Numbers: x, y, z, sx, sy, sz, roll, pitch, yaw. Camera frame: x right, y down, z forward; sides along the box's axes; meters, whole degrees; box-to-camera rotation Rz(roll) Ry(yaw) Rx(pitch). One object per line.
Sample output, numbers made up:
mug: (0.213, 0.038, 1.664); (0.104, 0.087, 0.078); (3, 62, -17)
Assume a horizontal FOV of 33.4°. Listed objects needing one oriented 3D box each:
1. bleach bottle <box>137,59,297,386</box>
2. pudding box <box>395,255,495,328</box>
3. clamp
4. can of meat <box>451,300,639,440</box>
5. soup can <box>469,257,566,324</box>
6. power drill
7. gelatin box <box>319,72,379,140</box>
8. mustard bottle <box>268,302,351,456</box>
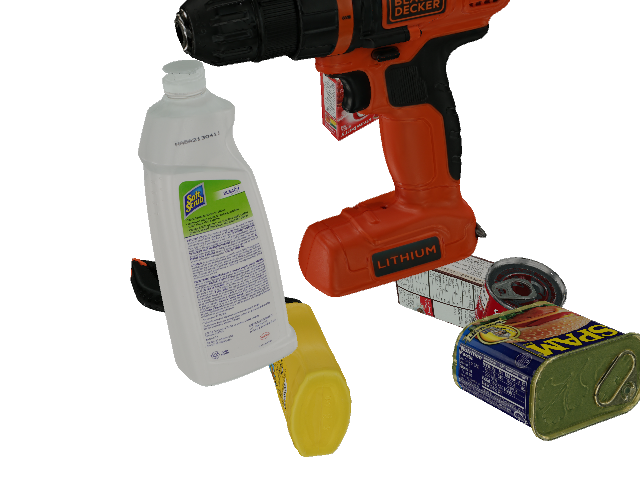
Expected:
bleach bottle: (-0.080, -0.016, 0.818); (0.102, 0.251, 0.068); (-21, 31, -28)
pudding box: (0.135, 0.047, 1.147); (0.114, 0.039, 0.090); (18, -36, 23)
clamp: (-0.143, 0.068, 1.184); (0.210, 0.036, 0.164); (19, 22, 28)
can of meat: (0.151, 0.082, 0.712); (0.101, 0.057, 0.084); (-12, 20, -30)
soup can: (0.162, 0.074, 0.910); (0.068, 0.102, 0.068); (6, 41, -5)
power drill: (0.020, -0.065, 0.577); (0.184, 0.188, 0.057); (-15, 33, -17)
gelatin box: (0.043, -0.137, 0.927); (0.089, 0.030, 0.073); (-30, -32, -19)
mustard bottle: (-0.021, 0.115, 1.032); (0.058, 0.096, 0.192); (-5, 28, -13)
